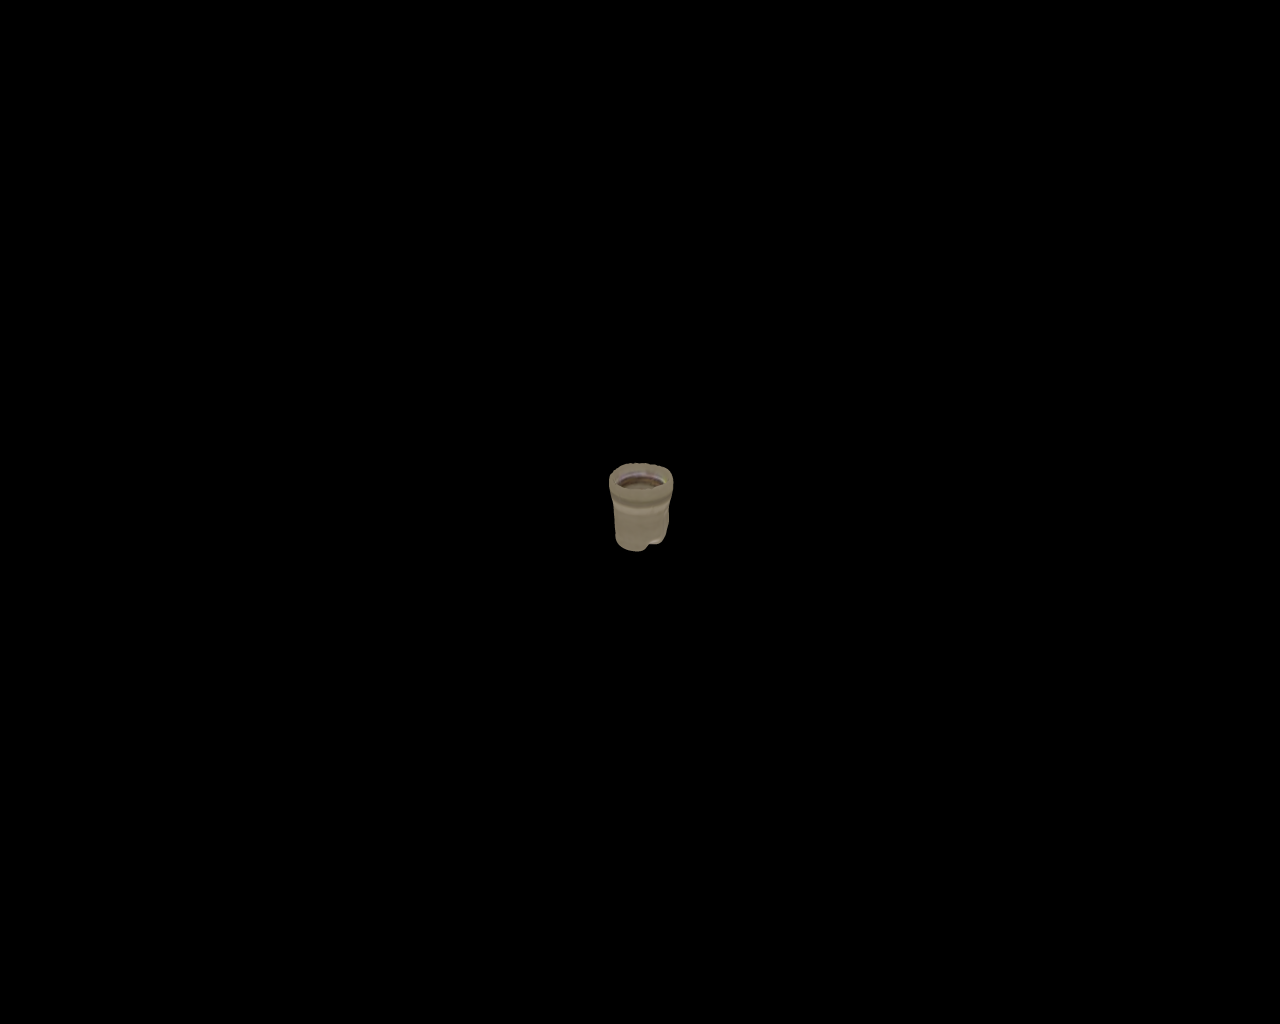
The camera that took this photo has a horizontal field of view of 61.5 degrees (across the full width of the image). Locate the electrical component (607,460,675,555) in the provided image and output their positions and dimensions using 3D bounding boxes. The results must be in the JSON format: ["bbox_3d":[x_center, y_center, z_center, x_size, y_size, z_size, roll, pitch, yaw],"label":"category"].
[{"bbox_3d":[0.001,-0.003,0.650,0.040,0.046,0.040,0,29,0],"label":"electrical component"}]
